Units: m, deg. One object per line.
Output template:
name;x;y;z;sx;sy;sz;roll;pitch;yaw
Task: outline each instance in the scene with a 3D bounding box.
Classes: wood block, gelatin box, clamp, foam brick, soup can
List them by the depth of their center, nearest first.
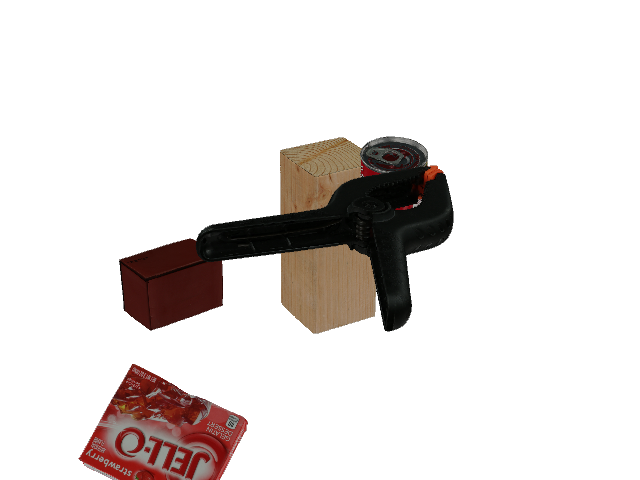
gelatin box;-0.104;0.135;0.715;0.089;0.073;0.030;26;-20;5
clamp;0.024;-0.010;0.765;0.165;0.036;0.209;16;31;23
foam brick;-0.133;0.038;0.954;0.078;0.051;0.053;-18;28;-32
soup can;0.073;-0.046;1.092;0.068;0.102;0.068;0;37;0
wood block;0.009;-0.006;1.274;0.090;0.206;0.090;-14;30;-26
